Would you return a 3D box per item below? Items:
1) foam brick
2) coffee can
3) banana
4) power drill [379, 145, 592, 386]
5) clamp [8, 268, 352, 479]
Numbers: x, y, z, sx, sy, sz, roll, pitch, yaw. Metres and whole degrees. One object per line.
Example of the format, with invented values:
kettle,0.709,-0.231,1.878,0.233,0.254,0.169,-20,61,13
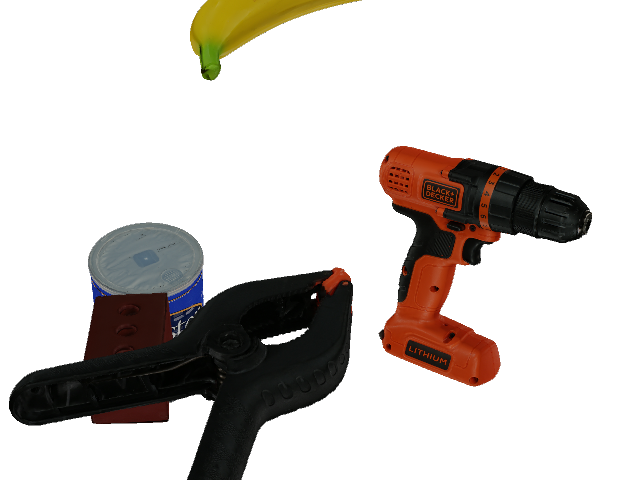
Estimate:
foam brick,-0.129,0.080,0.725,0.053,0.051,0.078,-3,34,-3
coffee can,-0.159,0.069,0.998,0.103,0.140,0.103,2,39,-2
banana,-0.006,-0.147,0.648,0.197,0.070,0.037,-29,-28,-25
power drill,0.127,0.024,0.901,0.185,0.188,0.057,20,25,31
clamp,-0.038,0.066,0.480,0.171,0.039,0.120,-27,50,-31
